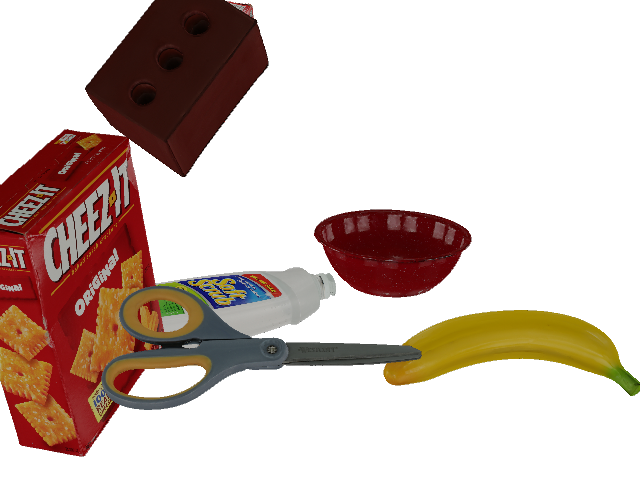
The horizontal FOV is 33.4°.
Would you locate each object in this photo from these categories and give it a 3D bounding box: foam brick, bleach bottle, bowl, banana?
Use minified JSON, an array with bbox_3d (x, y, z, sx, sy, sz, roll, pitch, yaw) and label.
[{"bbox_3d":[-0.071,-0.083,0.541,0.053,0.078,0.051,33,-9,12],"label":"foam brick"},{"bbox_3d":[-0.105,0.074,1.242,0.250,0.068,0.103,-13,35,-21],"label":"bleach bottle"},{"bbox_3d":[0.074,0.017,1.101,0.162,0.055,0.162,1,19,0],"label":"bowl"},{"bbox_3d":[0.141,0.081,0.801,0.197,0.037,0.069,2,33,-8],"label":"banana"}]

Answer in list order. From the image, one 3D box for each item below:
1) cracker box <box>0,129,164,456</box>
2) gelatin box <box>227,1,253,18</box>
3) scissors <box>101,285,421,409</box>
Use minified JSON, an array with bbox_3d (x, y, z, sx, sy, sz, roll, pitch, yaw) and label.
[{"bbox_3d":[-0.201,0.041,0.874,0.072,0.214,0.164,7,33,17],"label":"cracker box"},{"bbox_3d":[-0.088,-0.167,0.994,0.030,0.089,0.073,14,-39,15],"label":"gelatin box"},{"bbox_3d":[-0.044,0.059,0.693,0.201,0.096,0.016,-12,-34,-13],"label":"scissors"}]
